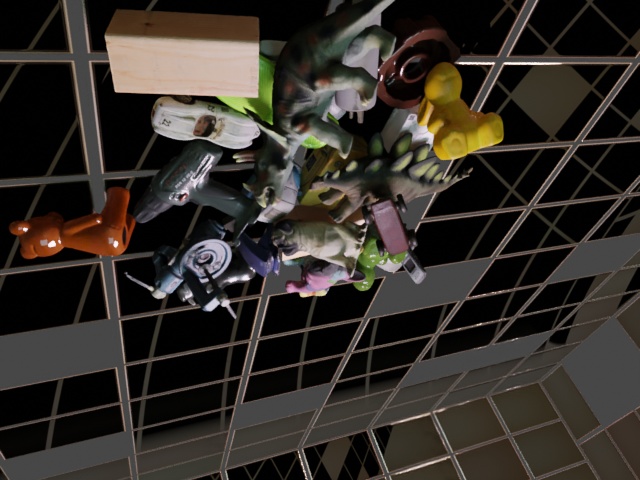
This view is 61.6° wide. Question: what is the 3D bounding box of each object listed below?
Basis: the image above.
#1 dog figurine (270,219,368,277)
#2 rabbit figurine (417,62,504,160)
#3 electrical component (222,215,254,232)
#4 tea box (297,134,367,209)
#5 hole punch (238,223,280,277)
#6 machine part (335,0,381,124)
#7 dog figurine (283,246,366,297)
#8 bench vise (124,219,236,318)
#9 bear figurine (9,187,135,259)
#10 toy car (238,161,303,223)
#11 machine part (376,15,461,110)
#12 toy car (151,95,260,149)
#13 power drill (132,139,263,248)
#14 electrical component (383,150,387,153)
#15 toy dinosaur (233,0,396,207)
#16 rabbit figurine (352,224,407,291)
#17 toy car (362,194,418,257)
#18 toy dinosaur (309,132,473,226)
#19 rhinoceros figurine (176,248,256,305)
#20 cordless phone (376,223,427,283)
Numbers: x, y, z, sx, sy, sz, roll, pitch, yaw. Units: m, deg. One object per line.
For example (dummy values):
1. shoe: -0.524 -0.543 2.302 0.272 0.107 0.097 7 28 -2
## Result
1. dog figurine: -0.002 -0.007 1.174 0.191 0.121 0.172 17 -179 5
2. rabbit figurine: 0.247 -0.244 1.002 0.122 0.162 0.173 -24 104 0
3. electrical component: -0.188 -0.044 1.207 0.063 0.021 0.094 -28 151 9
4. tea box: 0.024 -0.149 1.150 0.098 0.068 0.169 4 138 -36
5. hole punch: -0.140 0.024 1.231 0.092 0.116 0.142 -11 160 -14
6. machine part: 0.062 -0.312 0.923 0.079 0.079 0.242 -15 135 -12
7. dog figurine: 0.026 0.076 1.342 0.219 0.108 0.191 -11 162 31
8. bench vise: -0.269 0.074 1.150 0.223 0.241 0.128 -40 141 -4
9. bear figurine: -0.466 -0.025 1.022 0.196 0.132 0.120 2 140 -4
10. toy car: -0.105 -0.091 1.125 0.109 0.103 0.161 21 124 -44
11. machine part: 0.171 -0.329 1.004 0.179 0.056 0.179 -16 146 -11
12. toy car: -0.196 -0.209 0.955 0.201 0.056 0.073 4 137 -33
13. power drill: -0.228 -0.074 1.052 0.207 0.086 0.232 36 114 -11
14. electrical component: 0.149 -0.146 1.235 0.134 0.058 0.114 -32 143 13
15. toy dinosaur: -0.011 -0.241 0.827 0.192 0.131 0.404 21 123 -4
16. rabbit figurine: 0.116 0.042 1.384 0.121 0.159 0.170 8 116 -34
17. toy car: 0.143 -0.031 1.099 0.089 0.053 0.202 -17 145 12
18. toy dinosaur: 0.156 -0.122 1.129 0.471 0.105 0.198 -3 139 -46
19. rhinoceros figurine: -0.249 0.092 1.281 0.190 0.112 0.073 -19 148 -20
20. cordless phone: 0.214 0.056 1.432 0.089 0.184 0.146 -5 142 -31
